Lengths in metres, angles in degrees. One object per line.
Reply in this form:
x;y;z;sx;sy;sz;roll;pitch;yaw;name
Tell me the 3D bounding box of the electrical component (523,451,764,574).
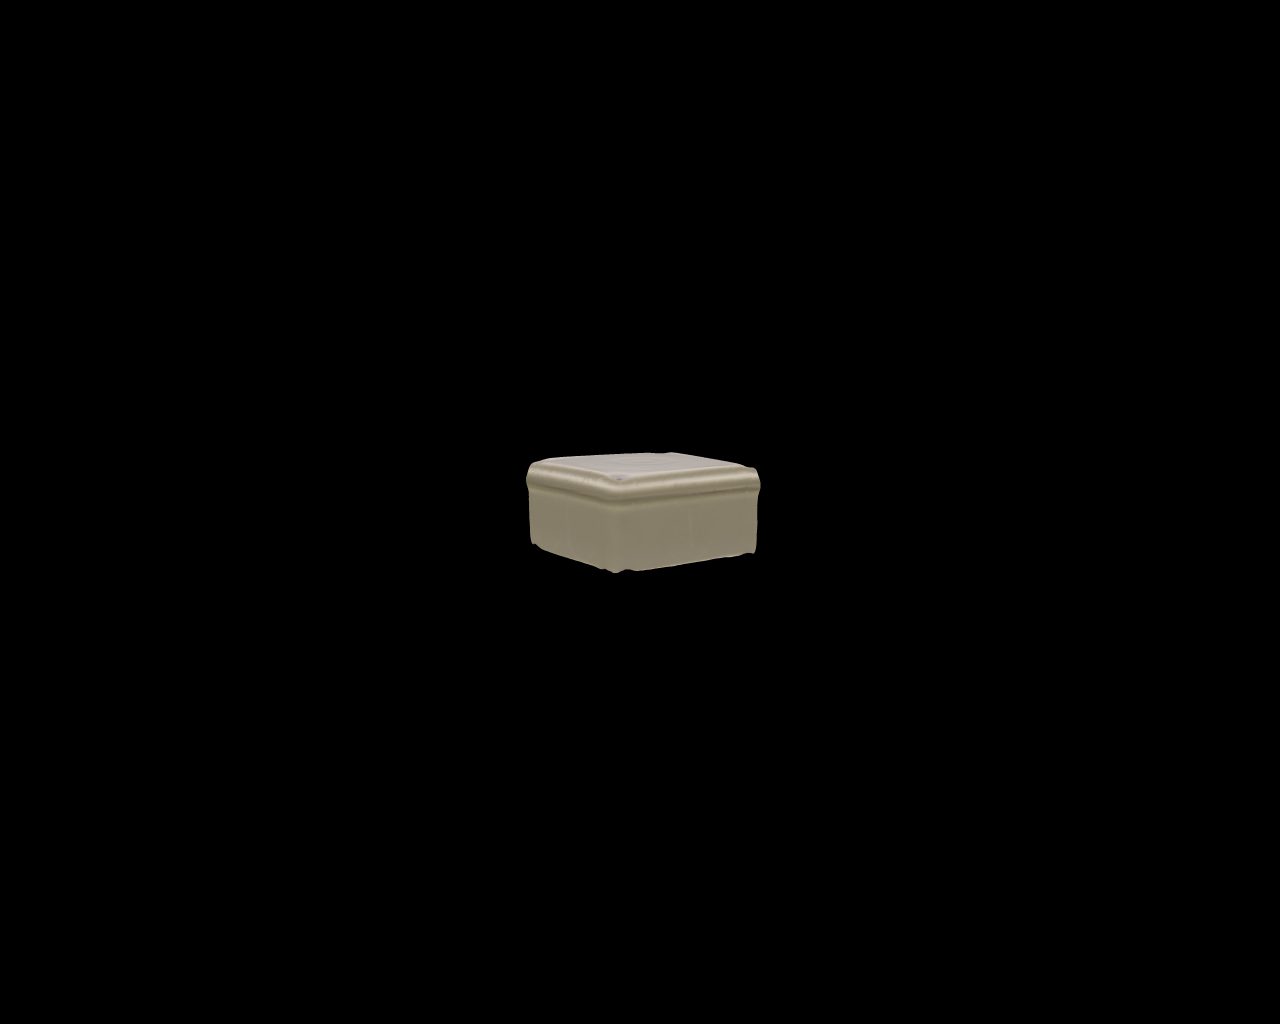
0.001;-0.003;0.650;0.109;0.056;0.109;-6;11;-32;electrical component
